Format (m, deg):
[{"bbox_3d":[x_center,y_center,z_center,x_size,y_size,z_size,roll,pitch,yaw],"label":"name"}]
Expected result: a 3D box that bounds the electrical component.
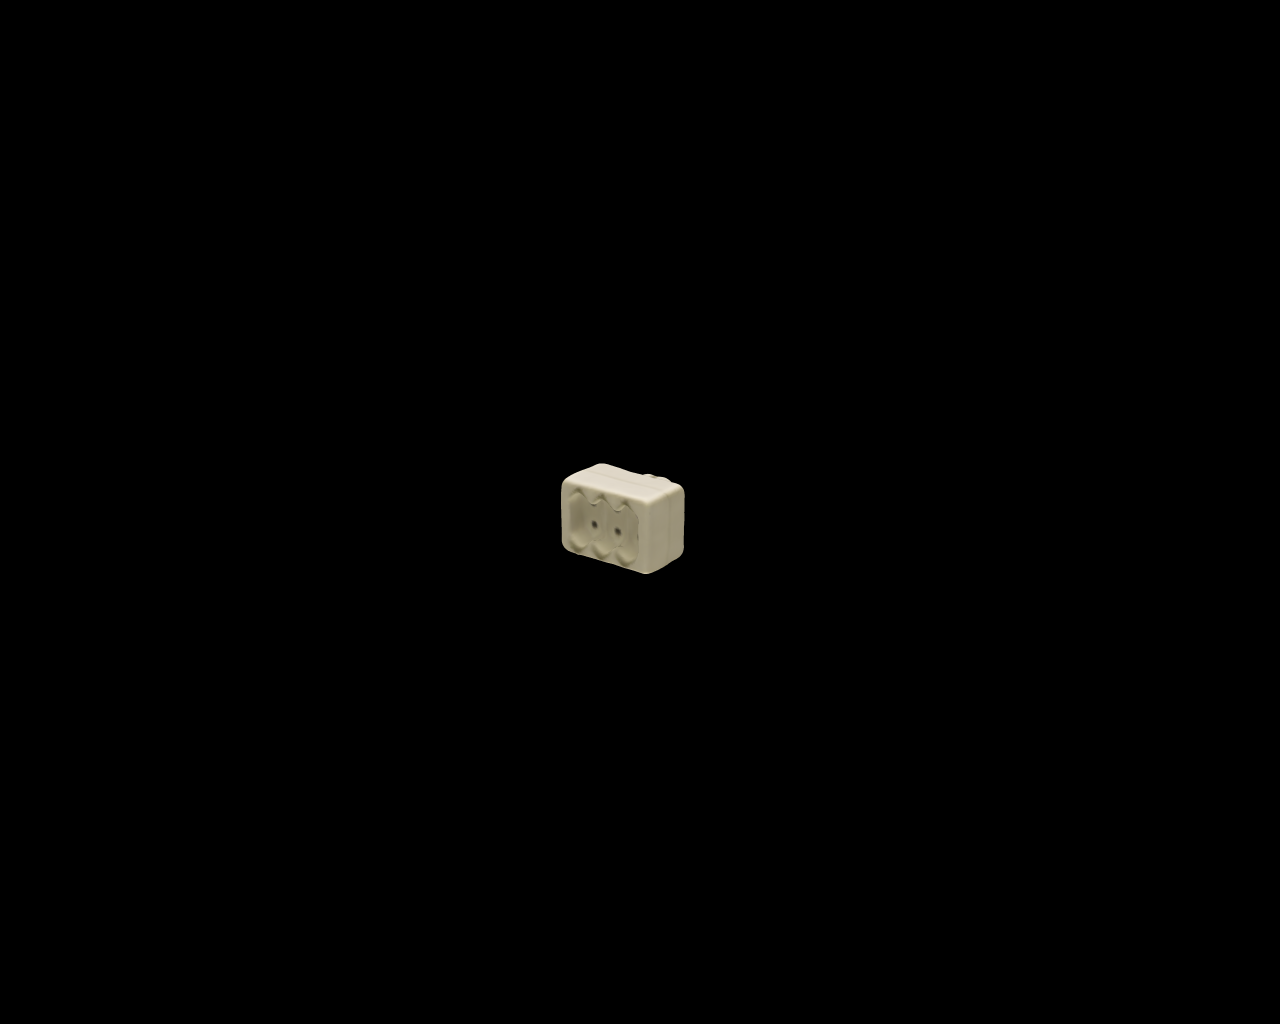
[{"bbox_3d":[0.001,-0.003,0.650,0.066,0.047,0.077,16,27,34],"label":"electrical component"}]
